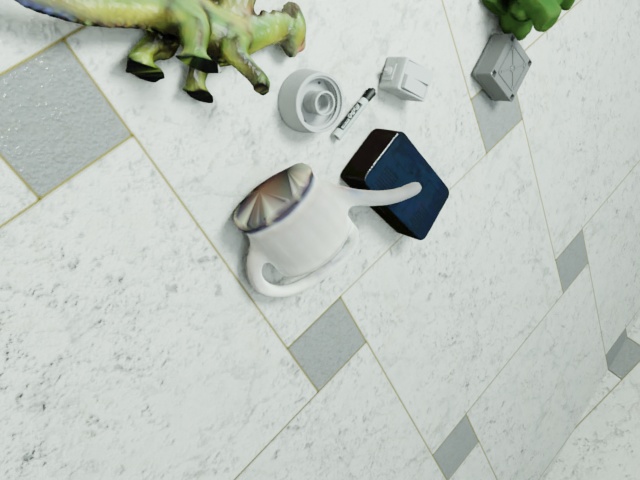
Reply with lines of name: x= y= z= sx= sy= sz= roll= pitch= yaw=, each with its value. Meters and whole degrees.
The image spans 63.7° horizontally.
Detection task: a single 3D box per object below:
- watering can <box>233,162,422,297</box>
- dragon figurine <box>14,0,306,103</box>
watering can: x=0.003 y=-0.045 z=0.886 sx=0.348 sy=0.106 sz=0.220 roll=-40 pitch=127 yaw=-2
dragon figurine: x=-0.171 y=-0.335 z=0.708 sx=0.408 sy=0.122 sz=0.245 roll=17 pitch=76 yaw=-41
